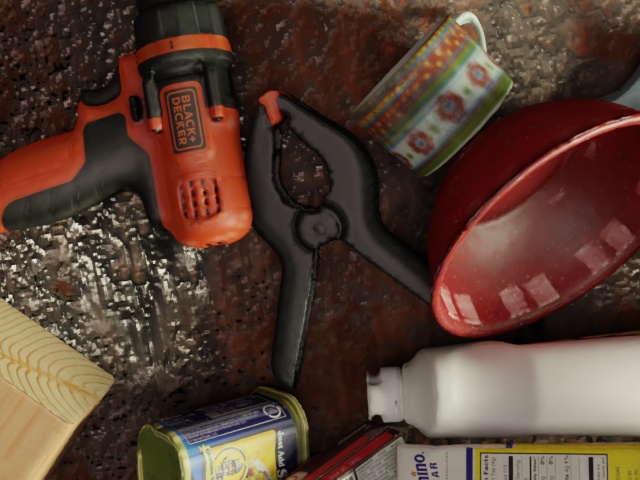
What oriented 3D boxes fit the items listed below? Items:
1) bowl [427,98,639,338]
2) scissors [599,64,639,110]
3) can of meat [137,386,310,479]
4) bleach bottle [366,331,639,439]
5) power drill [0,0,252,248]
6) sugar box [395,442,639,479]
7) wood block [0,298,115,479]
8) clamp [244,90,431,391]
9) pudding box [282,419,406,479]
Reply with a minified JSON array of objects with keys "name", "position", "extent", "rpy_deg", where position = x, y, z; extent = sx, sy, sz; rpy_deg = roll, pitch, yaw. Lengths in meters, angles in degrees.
[{"name":"bowl","position":[0.114,-0.021,0.563],"extent":[0.162,0.162,0.055],"rpy_deg":[-39,57,9]},{"name":"scissors","position":[0.162,-0.088,0.585],"extent":[0.202,0.016,0.096],"rpy_deg":[-10,118,6]},{"name":"can of meat","position":[-0.054,0.143,0.608],"extent":[0.083,0.058,0.102],"rpy_deg":[-10,102,-38]},{"name":"bleach bottle","position":[0.151,0.079,0.581],"extent":[0.251,0.102,0.068],"rpy_deg":[-3,84,4]},{"name":"power drill","position":[-0.137,-0.075,0.591],"extent":[0.188,0.057,0.184],"rpy_deg":[-11,85,9]},{"name":"sugar box","position":[0.137,0.131,0.566],"extent":[0.176,0.093,0.048],"rpy_deg":[-8,73,26]},{"name":"wood block","position":[-0.222,0.149,0.625],"extent":[0.091,0.090,0.206],"rpy_deg":[35,100,-1]},{"name":"clamp","position":[-0.004,0.001,0.611],"extent":[0.120,0.039,0.171],"rpy_deg":[-30,90,5]},{"name":"pudding box","position":[0.021,0.173,0.608],"extent":[0.089,0.039,0.113],"rpy_deg":[-29,109,-28]}]
